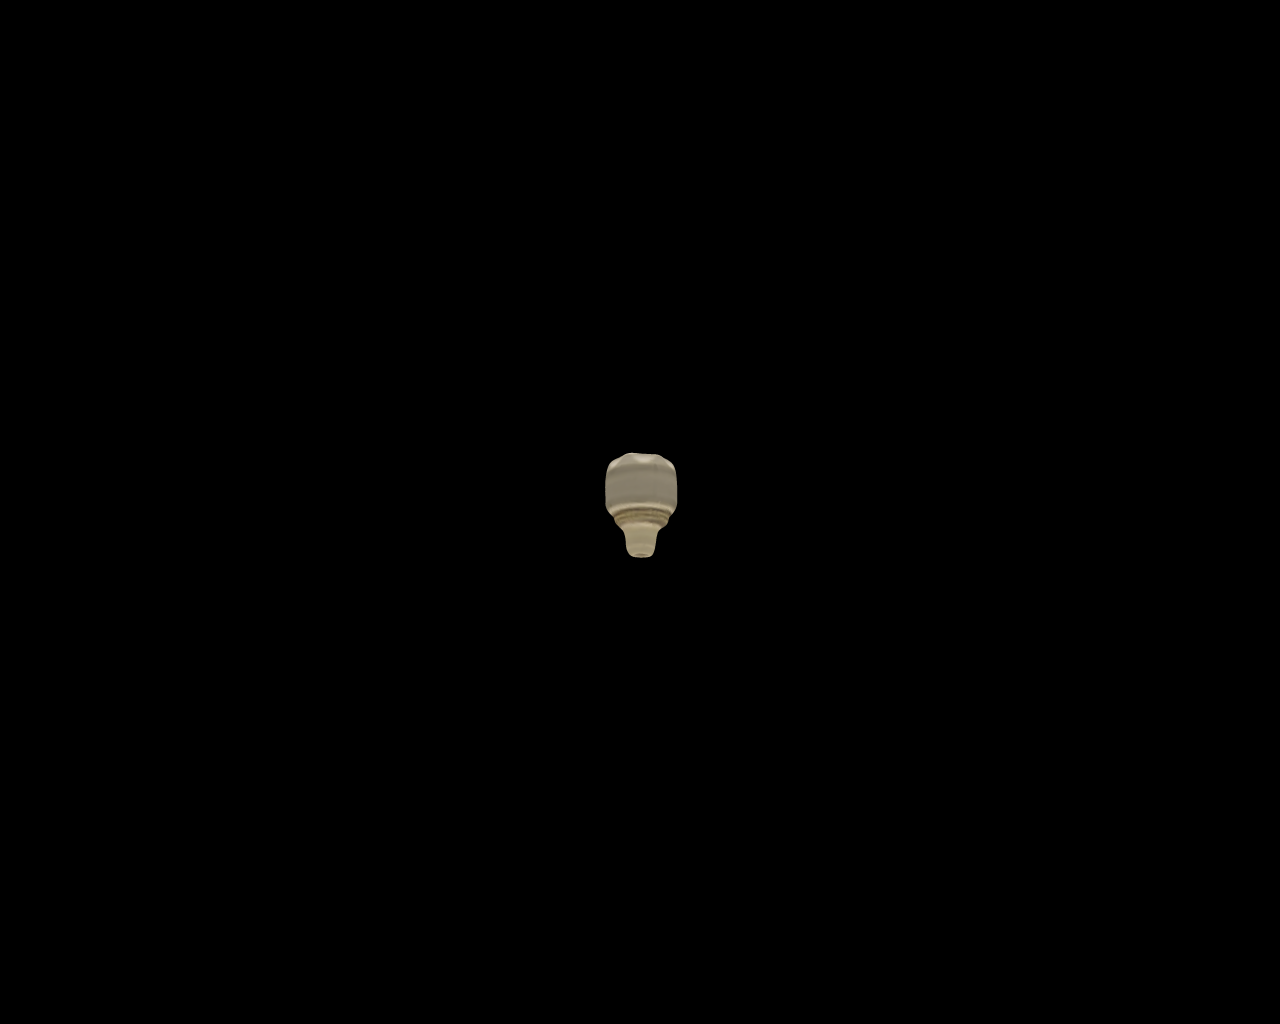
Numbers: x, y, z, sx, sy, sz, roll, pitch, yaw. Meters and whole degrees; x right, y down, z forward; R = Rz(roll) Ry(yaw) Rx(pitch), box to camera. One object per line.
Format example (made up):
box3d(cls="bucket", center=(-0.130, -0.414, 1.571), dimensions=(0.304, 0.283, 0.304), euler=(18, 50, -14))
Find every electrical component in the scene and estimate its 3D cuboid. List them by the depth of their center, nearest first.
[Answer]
box3d(cls="electrical component", center=(0.001, -0.003, 0.650), dimensions=(0.043, 0.062, 0.043), euler=(0, -16, 0))
